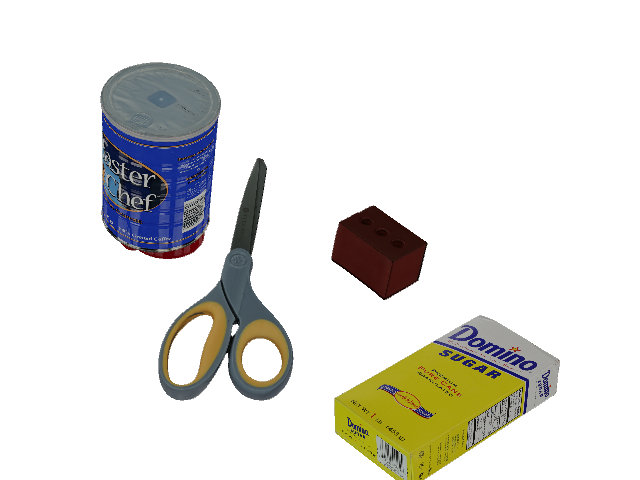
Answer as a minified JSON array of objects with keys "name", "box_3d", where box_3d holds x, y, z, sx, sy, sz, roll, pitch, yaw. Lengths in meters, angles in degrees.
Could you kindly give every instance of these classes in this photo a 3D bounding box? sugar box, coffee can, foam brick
[{"name":"sugar box","box_3d":[0.107,0.129,0.891,0.175,0.048,0.093,-28,41,-31]},{"name":"coffee can","box_3d":[-0.146,-0.074,0.963,0.102,0.103,0.140,0,-44,-11]},{"name":"foam brick","box_3d":[0.058,0.011,1.060,0.052,0.051,0.078,-27,50,-36]}]

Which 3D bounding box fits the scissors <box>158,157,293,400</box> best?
[{"name":"scissors","box_3d":[-0.042,0.029,0.732,0.096,0.201,0.016,21,-34,11]}]

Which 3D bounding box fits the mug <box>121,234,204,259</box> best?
[{"name":"mug","box_3d":[-0.175,-0.028,1.167,0.093,0.081,0.117,25,40,26]}]
